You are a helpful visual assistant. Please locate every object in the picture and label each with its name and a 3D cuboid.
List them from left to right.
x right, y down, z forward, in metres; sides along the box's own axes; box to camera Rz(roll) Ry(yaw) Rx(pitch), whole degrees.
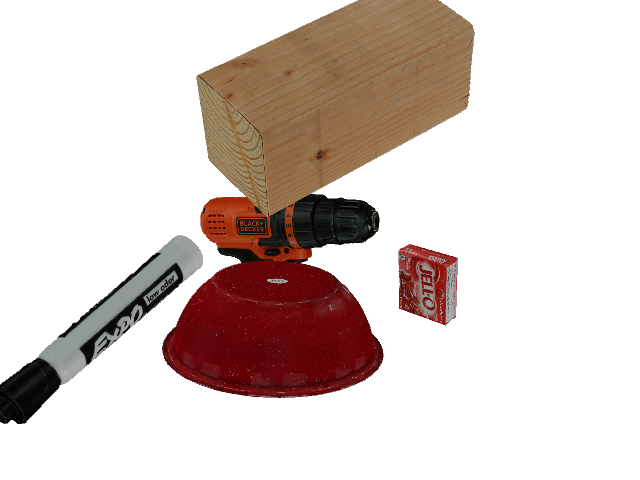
[{"bbox_3d":[-0.096,0.038,0.468,0.020,0.020,0.121,0,33,43],"label":"marker"},{"bbox_3d":[-0.033,0.054,0.770,0.162,0.055,0.162,3,17,-1],"label":"bowl"},{"bbox_3d":[-0.024,0.047,1.025,0.185,0.188,0.057,2,12,29],"label":"power drill"},{"bbox_3d":[0.015,-0.118,0.857,0.205,0.091,0.090,-29,53,-23],"label":"wood block"},{"bbox_3d":[0.136,0.056,1.363,0.073,0.089,0.030,18,33,35],"label":"gelatin box"}]
